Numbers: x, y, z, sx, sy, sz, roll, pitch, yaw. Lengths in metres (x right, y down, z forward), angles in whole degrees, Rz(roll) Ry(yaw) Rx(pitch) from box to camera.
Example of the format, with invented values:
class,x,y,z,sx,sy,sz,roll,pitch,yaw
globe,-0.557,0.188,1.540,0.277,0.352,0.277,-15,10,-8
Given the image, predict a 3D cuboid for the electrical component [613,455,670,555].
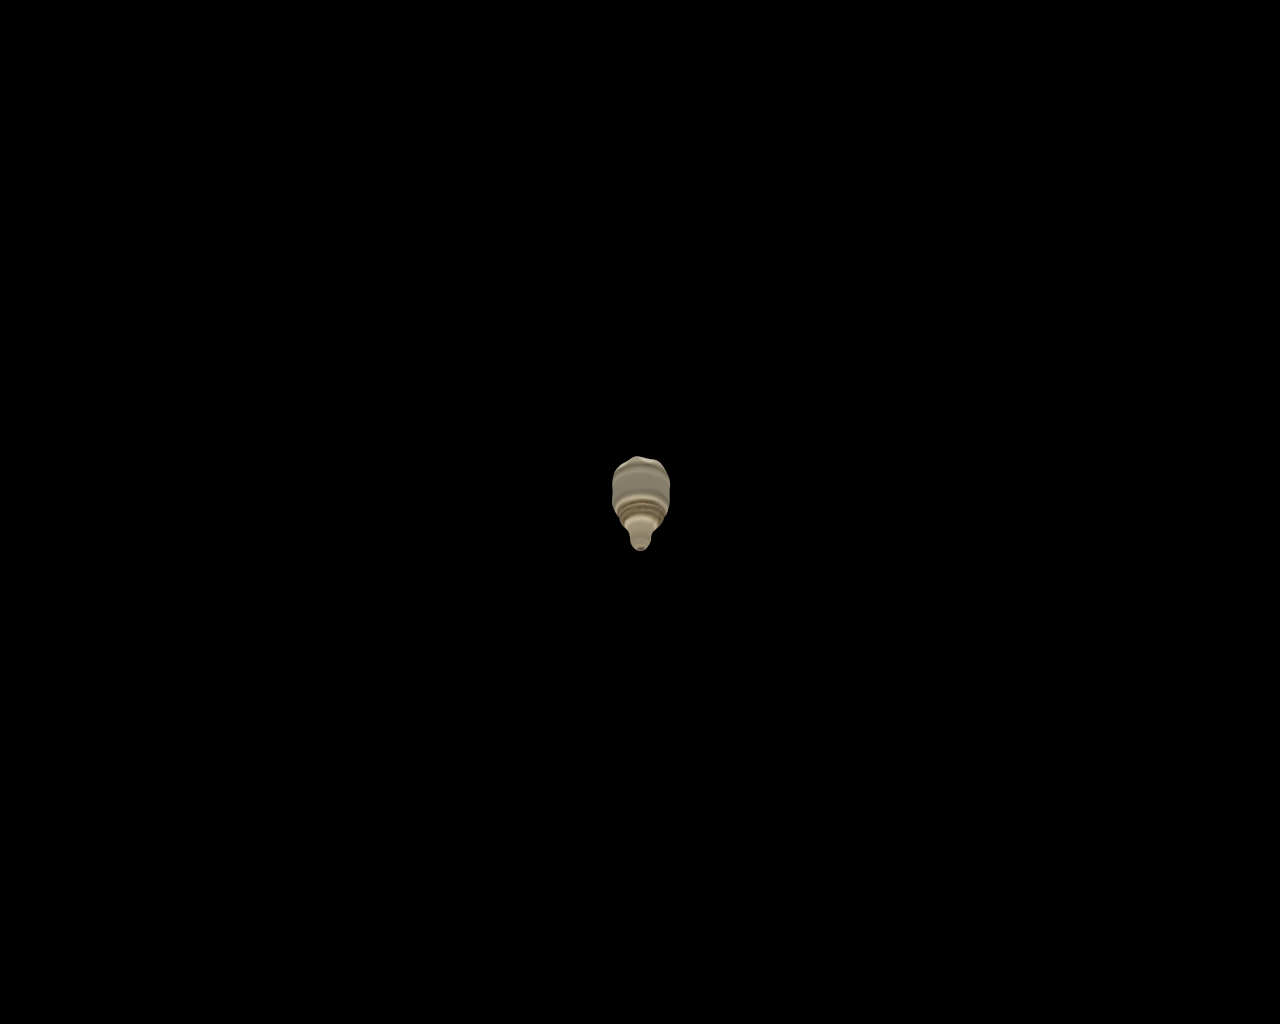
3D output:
class,x,y,z,sx,sy,sz,roll,pitch,yaw
electrical component,0.001,-0.003,0.650,0.035,0.061,0.035,0,-36,0
